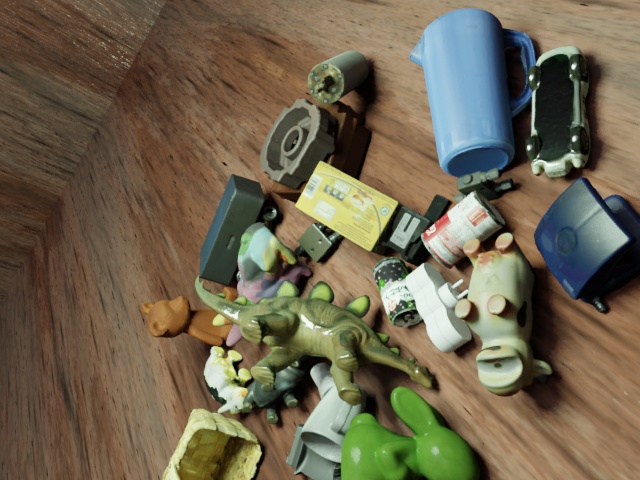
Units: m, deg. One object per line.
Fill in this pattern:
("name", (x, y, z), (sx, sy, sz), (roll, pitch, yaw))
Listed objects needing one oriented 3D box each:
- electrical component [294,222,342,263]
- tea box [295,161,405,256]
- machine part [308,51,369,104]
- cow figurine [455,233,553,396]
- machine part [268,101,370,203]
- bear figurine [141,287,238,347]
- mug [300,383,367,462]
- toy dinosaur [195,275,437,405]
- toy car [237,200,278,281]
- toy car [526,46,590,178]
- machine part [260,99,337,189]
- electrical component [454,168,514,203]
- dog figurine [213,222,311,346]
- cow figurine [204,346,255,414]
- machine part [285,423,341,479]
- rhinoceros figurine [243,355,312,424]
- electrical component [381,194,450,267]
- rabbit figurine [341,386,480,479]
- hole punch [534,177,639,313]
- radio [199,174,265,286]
("electrical component", (-0.002, -0.002, 1.045), (0.078, 0.045, 0.102), (42, 107, 21))
("tea box", (0.055, -0.056, 0.937), (0.170, 0.068, 0.098), (33, 97, 24))
("machine part", (0.040, -0.327, 1.073), (0.079, 0.079, 0.243), (-35, 9, 32))
("cow figurine", (0.232, 0.102, 0.679), (0.085, 0.127, 0.195), (-20, 43, 41))
("machine part", (-0.004, -0.173, 1.102), (0.202, 0.087, 0.201), (5, 74, 51))
("bear figurine", (-0.263, 0.154, 1.132), (0.132, 0.195, 0.120), (-56, 36, 9))
("mug", (0.029, 0.262, 0.813), (0.109, 0.081, 0.107), (102, -164, -48))
("toy dinosaur", (-0.040, 0.140, 0.861), (0.472, 0.198, 0.105), (15, 114, 20))
("toy car", (-0.133, 0.011, 1.175), (0.089, 0.053, 0.202), (-31, 45, 62))
("toy car", (0.333, -0.179, 0.749), (0.074, 0.056, 0.201), (-7, 66, 40))
("machine part", (-0.044, -0.185, 1.041), (0.179, 0.056, 0.179), (-26, 52, 39))
("electrical component", (0.234, -0.078, 0.798), (0.094, 0.063, 0.021), (-17, 59, 44))
("dog figurine", (-0.133, 0.095, 1.041), (0.219, 0.191, 0.109), (-48, 46, -3))
("cow figurine", (-0.184, 0.296, 1.069), (0.098, 0.068, 0.168), (-62, 35, 13))
("machine part", (-0.004, 0.351, 0.862), (0.139, 0.039, 0.084), (12, 74, 52))
("rhinoceros figurine", (-0.066, 0.242, 0.957), (0.190, 0.073, 0.112), (-53, 12, 29))
("electrical component", (0.161, -0.022, 0.866), (0.119, 0.047, 0.075), (-59, 40, 10))
("rabbit figurine", (0.126, 0.287, 0.716), (0.170, 0.121, 0.159), (-13, 52, 24))
("hole punch", (0.320, 0.001, 0.644), (0.116, 0.092, 0.142), (-45, 46, 29))
("radio", (-0.201, -0.026, 1.205), (0.229, 0.073, 0.131), (-63, 21, 19))
